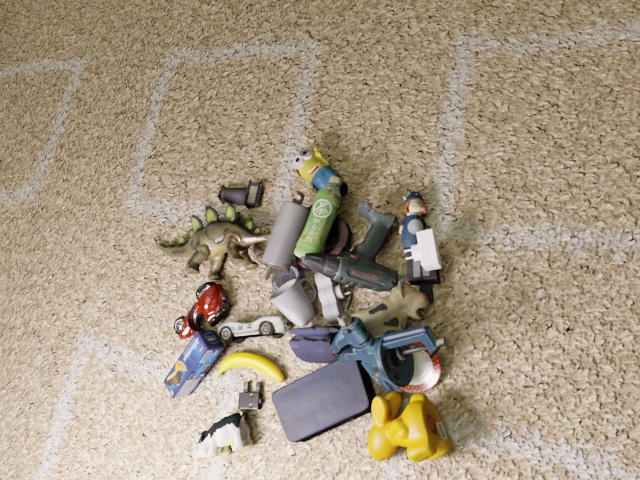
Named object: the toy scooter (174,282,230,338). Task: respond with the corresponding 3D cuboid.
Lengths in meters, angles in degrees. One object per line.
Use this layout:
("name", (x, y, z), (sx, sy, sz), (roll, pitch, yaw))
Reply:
("toy scooter", (-0.303, 0.210, 1.444), (0.135, 0.075, 0.184), (40, 93, 29))

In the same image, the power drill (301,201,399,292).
("power drill", (0.092, 0.012, 1.292), (0.232, 0.086, 0.207), (24, 65, -3))

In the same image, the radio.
("radio", (0.012, 0.370, 1.246), (0.230, 0.073, 0.131), (-29, 63, 14))

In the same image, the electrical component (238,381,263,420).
("electrical component", (-0.173, 0.402, 1.344), (0.063, 0.021, 0.094), (-4, 69, 22))

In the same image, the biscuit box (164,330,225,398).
("biscuit box", (-0.326, 0.318, 1.383), (0.063, 0.059, 0.202), (50, 117, 29))

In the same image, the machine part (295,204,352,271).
("machine part", (-0.003, -0.004, 1.398), (0.179, 0.056, 0.179), (-8, 69, 20))

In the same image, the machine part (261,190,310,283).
("machine part", (-0.086, -0.008, 1.358), (0.079, 0.079, 0.243), (13, 76, 27))

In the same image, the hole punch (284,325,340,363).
("hole punch", (-0.006, 0.247, 1.279), (0.142, 0.115, 0.092), (-3, 79, 24))

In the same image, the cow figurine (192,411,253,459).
("cow figurine", (-0.250, 0.481, 1.320), (0.167, 0.068, 0.098), (-23, 67, 21))

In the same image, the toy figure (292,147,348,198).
("toy figure", (-0.003, -0.171, 1.445), (0.082, 0.089, 0.180), (-38, 67, -25))

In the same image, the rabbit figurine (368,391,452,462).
("rabbit figurine", (0.166, 0.405, 1.143), (0.173, 0.122, 0.162), (-37, 66, 30))

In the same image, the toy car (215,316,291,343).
("toy car", (-0.173, 0.229, 1.378), (0.202, 0.073, 0.056), (-10, 71, 20))

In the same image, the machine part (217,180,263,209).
("machine part", (-0.231, -0.131, 1.557), (0.139, 0.039, 0.084), (1, 80, 23))

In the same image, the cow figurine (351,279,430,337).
("cow figurine", (0.159, 0.169, 1.235), (0.195, 0.085, 0.127), (-23, 85, 16))

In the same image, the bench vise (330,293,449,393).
("bench vise", (0.148, 0.217, 1.122), (0.241, 0.129, 0.223), (-22, 102, 38))

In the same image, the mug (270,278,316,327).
("mug", (-0.054, 0.155, 1.342), (0.109, 0.107, 0.081), (-39, 12, -30))

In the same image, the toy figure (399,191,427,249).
("toy figure", (0.232, -0.051, 1.310), (0.058, 0.064, 0.154), (-21, 60, 58))

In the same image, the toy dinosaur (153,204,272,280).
("toy dinosaur", (-0.303, 0.009, 1.506), (0.472, 0.105, 0.198), (-10, 61, 25))

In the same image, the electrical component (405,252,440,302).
("electrical component", (0.242, 0.084, 1.261), (0.075, 0.047, 0.119), (-4, 68, 23))
